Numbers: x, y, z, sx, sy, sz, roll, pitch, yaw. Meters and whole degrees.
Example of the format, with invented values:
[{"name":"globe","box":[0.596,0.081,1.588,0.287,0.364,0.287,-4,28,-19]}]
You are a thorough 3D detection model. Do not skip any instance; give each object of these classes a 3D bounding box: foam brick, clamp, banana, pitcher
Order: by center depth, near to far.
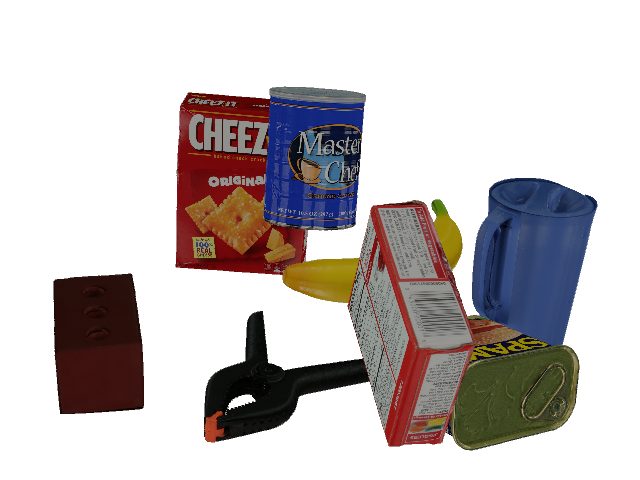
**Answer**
[{"name":"foam brick","box":[-0.141,0.065,0.676,0.053,0.051,0.078,-4,33,-14]},{"name":"banana","box":[0.058,0.019,0.878,0.070,0.037,0.197,33,38,33]},{"name":"clamp","box":[-0.043,0.147,1.098,0.165,0.036,0.209,15,29,20]},{"name":"pitcher","box":[0.260,0.052,1.363,0.149,0.243,0.145,5,23,2]}]

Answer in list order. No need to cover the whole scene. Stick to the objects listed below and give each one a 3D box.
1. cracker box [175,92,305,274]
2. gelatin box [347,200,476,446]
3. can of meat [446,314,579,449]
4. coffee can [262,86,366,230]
[{"name":"cracker box","box":[-0.094,-0.067,1.328,0.164,0.214,0.072,5,22,1]},{"name":"gelatin box","box":[0.040,0.038,0.492,0.030,0.089,0.073,-3,-44,-12]},{"name":"can of meat","box":[0.100,0.087,0.690,0.101,0.057,0.084,-6,15,-31]},{"name":"coffee can","box":[-0.007,-0.090,1.143,0.103,0.140,0.103,4,12,-1]}]
